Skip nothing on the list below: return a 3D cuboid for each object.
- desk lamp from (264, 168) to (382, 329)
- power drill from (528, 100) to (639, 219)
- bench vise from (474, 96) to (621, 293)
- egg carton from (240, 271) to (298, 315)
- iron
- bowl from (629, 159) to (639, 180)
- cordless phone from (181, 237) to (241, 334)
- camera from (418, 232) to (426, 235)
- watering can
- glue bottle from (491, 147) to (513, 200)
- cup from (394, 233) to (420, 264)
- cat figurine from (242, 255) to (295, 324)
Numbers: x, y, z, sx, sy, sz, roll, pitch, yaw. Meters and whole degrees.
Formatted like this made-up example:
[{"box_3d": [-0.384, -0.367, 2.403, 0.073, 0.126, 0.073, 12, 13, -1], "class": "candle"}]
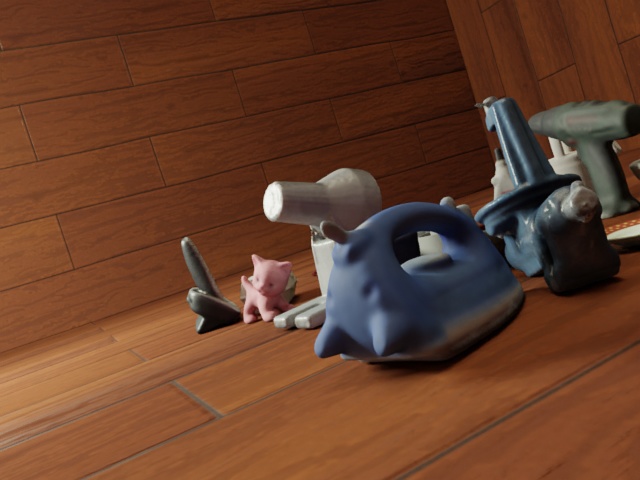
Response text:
[{"box_3d": [0.008, 0.003, 0.870, 0.204, 0.213, 0.117, -19, 3, -39], "class": "desk lamp"}, {"box_3d": [0.463, -0.142, 0.989, 0.076, 0.208, 0.229, -18, 3, -20], "class": "power drill"}, {"box_3d": [0.242, -0.063, 0.617, 0.122, 0.220, 0.207, -18, 3, -17], "class": "bench vise"}, {"box_3d": [-0.101, 0.101, 1.163, 0.107, 0.069, 0.150, -17, 2, 4], "class": "egg carton"}, {"box_3d": [0.104, 0.024, 0.548, 0.259, 0.141, 0.118, -19, 3, -41], "class": "iron"}, {"box_3d": [0.611, -0.117, 0.947, 0.167, 0.075, 0.167, -17, 2, 1], "class": "bowl"}, {"box_3d": [-0.226, 0.081, 1.137, 0.094, 0.185, 0.147, -18, 3, -13], "class": "cordless phone"}, {"box_3d": [0.267, -0.036, 1.276, 0.142, 0.101, 0.137, -15, 3, 44], "class": "camera"}, {"box_3d": [0.491, -0.149, 1.120, 0.172, 0.194, 0.101, -17, 3, 14], "class": "watering can"}, {"box_3d": [0.404, -0.115, 1.233, 0.078, 0.173, 0.037, -17, 3, 13], "class": "glue bottle"}, {"box_3d": [0.105, 0.038, 0.790, 0.091, 0.095, 0.118, -16, 3, 27], "class": "cup"}, {"box_3d": [-0.097, 0.081, 1.009, 0.067, 0.118, 0.127, -20, 3, -42], "class": "cat figurine"}]
